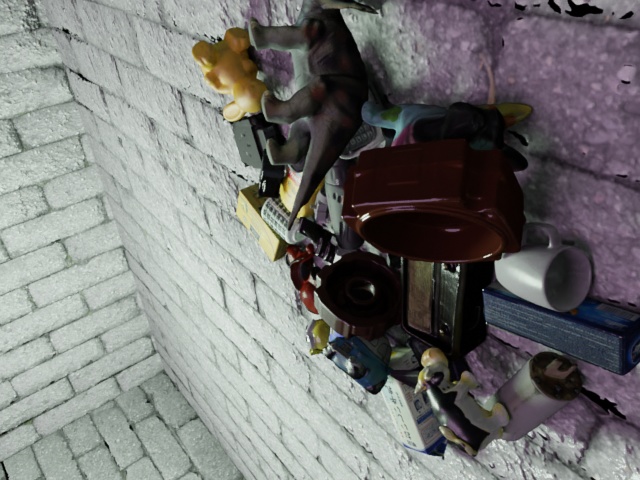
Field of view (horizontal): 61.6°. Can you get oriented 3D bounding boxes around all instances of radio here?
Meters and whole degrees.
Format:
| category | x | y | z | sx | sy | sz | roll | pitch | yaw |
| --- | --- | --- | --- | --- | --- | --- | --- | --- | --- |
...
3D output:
| category | x | y | z | sx | sy | sz | roll | pitch | yaw |
| --- | --- | --- | --- | --- | --- | --- | --- | --- | --- |
| radio | 0.199 | 0.075 | 0.859 | 0.131 | 0.073 | 0.229 | 32 | 139 | 43 |

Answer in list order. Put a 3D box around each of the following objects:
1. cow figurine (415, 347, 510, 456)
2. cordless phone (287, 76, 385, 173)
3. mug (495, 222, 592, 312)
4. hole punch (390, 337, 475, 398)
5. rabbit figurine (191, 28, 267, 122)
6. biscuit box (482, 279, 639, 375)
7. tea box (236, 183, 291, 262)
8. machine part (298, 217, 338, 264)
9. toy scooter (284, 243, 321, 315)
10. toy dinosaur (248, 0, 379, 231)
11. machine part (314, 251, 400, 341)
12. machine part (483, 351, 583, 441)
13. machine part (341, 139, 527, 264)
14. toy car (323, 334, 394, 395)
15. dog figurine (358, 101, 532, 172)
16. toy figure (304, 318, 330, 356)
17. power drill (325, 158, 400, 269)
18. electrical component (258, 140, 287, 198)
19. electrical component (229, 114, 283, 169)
| category | x | y | z | sx | sy | sz | roll | pitch | yaw |
| --- | --- | --- | --- | --- | --- | --- | --- | --- | --- |
| cow figurine | 0.200 | 0.248 | 0.830 | 0.167 | 0.098 | 0.068 | 46 | 146 | 32 |
| cordless phone | 0.006 | -0.188 | 0.844 | 0.146 | 0.184 | 0.089 | 64 | 156 | -2 |
| mug | 0.277 | 0.031 | 0.696 | 0.107 | 0.081 | 0.109 | 12 | 122 | 65 |
| hole punch | 0.209 | 0.233 | 0.978 | 0.115 | 0.092 | 0.142 | 35 | 152 | -16 |
| rabbit figurine | -0.169 | -0.314 | 1.089 | 0.173 | 0.122 | 0.162 | 48 | 152 | 25 |
| biscuit box | 0.316 | 0.106 | 0.710 | 0.203 | 0.059 | 0.062 | 21 | 129 | 51 |
| tea box | -0.127 | -0.044 | 1.292 | 0.170 | 0.068 | 0.098 | 49 | 147 | 22 |
| machine part | -0.002 | -0.003 | 1.066 | 0.084 | 0.039 | 0.139 | 36 | -170 | -27 |
| toy scooter | -0.018 | 0.077 | 1.211 | 0.184 | 0.075 | 0.135 | 60 | 151 | 15 |
| toy dinosaur | 0.005 | -0.227 | 0.759 | 0.131 | 0.192 | 0.404 | -141 | 42 | -85 |
| machine part | 0.076 | 0.102 | 0.987 | 0.180 | 0.179 | 0.056 | 43 | 147 | 32 |
| machine part | 0.313 | 0.238 | 0.806 | 0.079 | 0.079 | 0.243 | 48 | 147 | 26 |
| machine part | 0.144 | -0.038 | 0.680 | 0.201 | 0.201 | 0.087 | -2 | 69 | 31 |
| toy car | 0.080 | 0.211 | 1.002 | 0.109 | 0.103 | 0.161 | 30 | 165 | 36 |
| dog figurine | 0.169 | -0.123 | 0.718 | 0.219 | 0.191 | 0.108 | 4 | 79 | 31 |
| toy figure | 0.009 | 0.223 | 1.259 | 0.180 | 0.089 | 0.082 | 79 | 168 | -72 |
| power drill | 0.082 | -0.057 | 0.936 | 0.208 | 0.086 | 0.231 | 33 | 141 | 36 |
| electrical component | -0.095 | -0.150 | 1.099 | 0.119 | 0.048 | 0.075 | 108 | 165 | -49 |
| electrical component | -0.135 | -0.217 | 1.177 | 0.134 | 0.058 | 0.114 | 10 | 124 | 56 |
